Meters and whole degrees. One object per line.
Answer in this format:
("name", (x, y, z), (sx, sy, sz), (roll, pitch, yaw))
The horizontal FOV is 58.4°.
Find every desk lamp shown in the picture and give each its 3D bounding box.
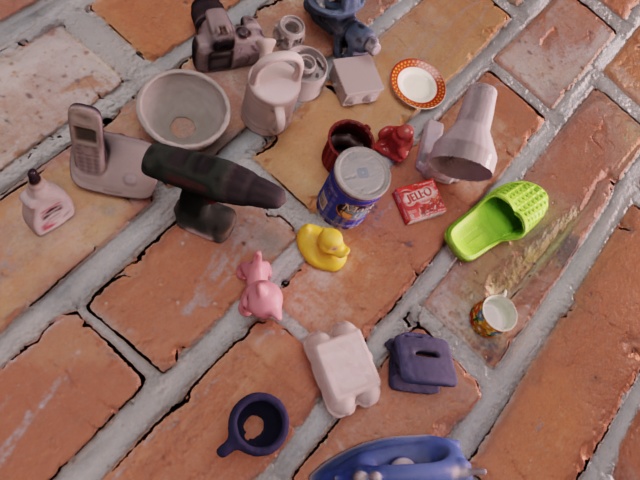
("desk lamp", (0.265, -0.190, 1.103), (0.118, 0.213, 0.203), (18, 66, -7))

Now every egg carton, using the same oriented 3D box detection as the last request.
("egg carton", (0.038, 0.216, 0.964), (0.107, 0.069, 0.150), (-18, 75, -20))

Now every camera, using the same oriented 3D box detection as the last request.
("camera", (-0.192, -0.422, 1.134), (0.143, 0.100, 0.137), (-15, 74, -20))

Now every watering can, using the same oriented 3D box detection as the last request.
("watering can", (-0.090, -0.290, 1.058), (0.101, 0.194, 0.173), (-30, 79, -23))

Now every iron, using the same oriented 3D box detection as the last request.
("iron", (0.122, 0.366, 0.888), (0.259, 0.141, 0.118), (2, 69, -14))

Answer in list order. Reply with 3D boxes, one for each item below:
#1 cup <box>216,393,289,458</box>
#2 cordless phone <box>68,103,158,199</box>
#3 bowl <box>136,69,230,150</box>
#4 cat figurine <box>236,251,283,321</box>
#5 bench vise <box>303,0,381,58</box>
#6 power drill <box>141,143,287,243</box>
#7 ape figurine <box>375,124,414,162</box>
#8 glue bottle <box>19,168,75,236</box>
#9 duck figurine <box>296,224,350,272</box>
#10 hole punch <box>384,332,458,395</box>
("cup", (-0.109, 0.294, 0.880), (0.118, 0.095, 0.091), (-34, 81, -24))
("cordless phone", (-0.339, -0.149, 0.941), (0.148, 0.185, 0.094), (8, 67, -11))
("bowl", (-0.251, -0.227, 1.056), (0.168, 0.074, 0.167), (5, 68, -13))
("cat figurine", (-0.099, 0.080, 0.953), (0.067, 0.117, 0.128), (-3, 70, -16))
("bench vise", (0.066, -0.483, 1.161), (0.207, 0.219, 0.122), (37, 65, 2))
("power drill", (-0.176, -0.073, 0.943), (0.230, 0.208, 0.076), (22, 65, -6))
("ape figurine", (0.158, -0.202, 1.146), (0.076, 0.092, 0.078), (-12, 73, -19))
("glue bottle", (-0.432, -0.066, 0.891), (0.037, 0.173, 0.078), (44, 65, 5))
("duck figurine", (0.009, 0.004, 1.030), (0.104, 0.086, 0.078), (39, 65, 2))
("hole punch", (0.175, 0.210, 0.991), (0.109, 0.091, 0.101), (8, 67, -12))
